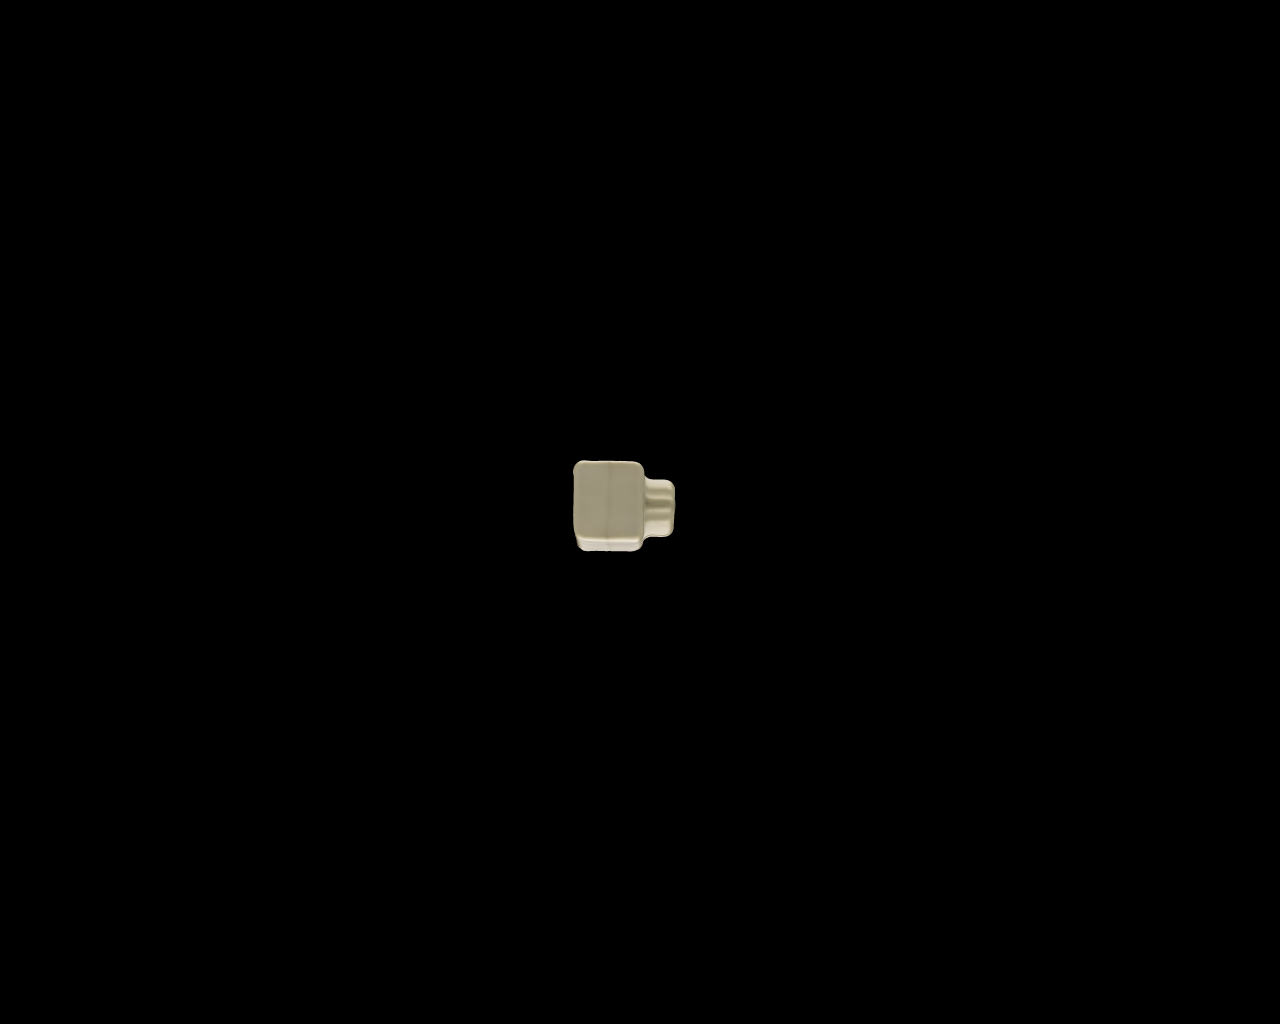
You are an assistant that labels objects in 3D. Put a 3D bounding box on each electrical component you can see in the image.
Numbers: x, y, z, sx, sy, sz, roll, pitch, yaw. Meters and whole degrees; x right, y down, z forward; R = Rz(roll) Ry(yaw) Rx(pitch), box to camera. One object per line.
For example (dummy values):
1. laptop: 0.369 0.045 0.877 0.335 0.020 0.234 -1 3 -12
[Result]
1. electrical component: 0.001 -0.003 0.650 0.077 0.047 0.065 0 -9 0
